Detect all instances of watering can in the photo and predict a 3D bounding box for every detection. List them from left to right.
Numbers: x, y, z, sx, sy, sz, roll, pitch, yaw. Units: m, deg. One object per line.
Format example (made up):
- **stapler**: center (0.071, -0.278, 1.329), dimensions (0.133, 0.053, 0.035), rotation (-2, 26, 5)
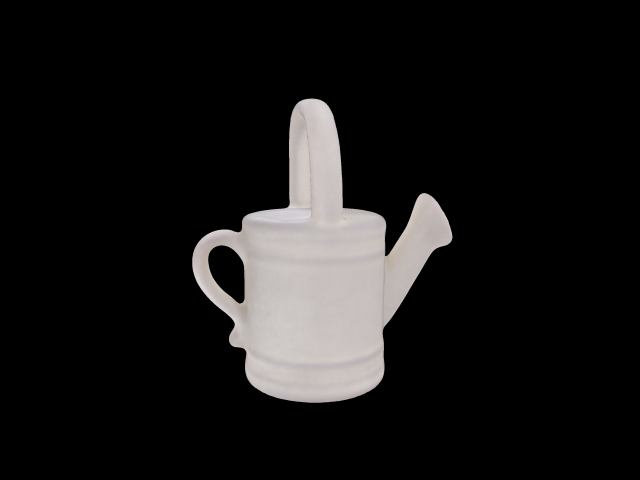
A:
- **watering can**: center (0.003, 0.001, 0.402), dimensions (0.173, 0.194, 0.100), rotation (-6, 11, -32)
